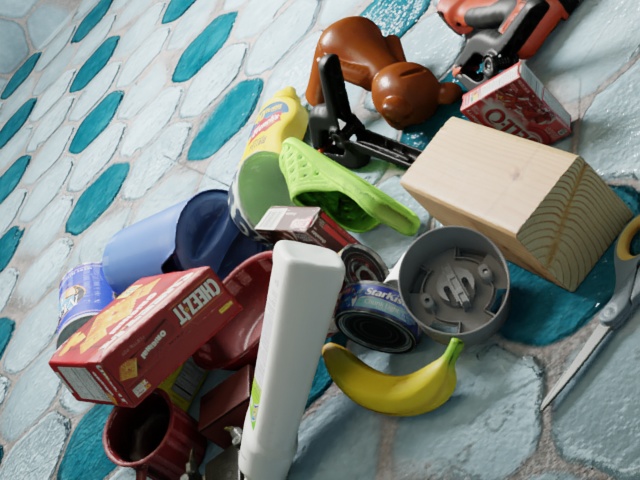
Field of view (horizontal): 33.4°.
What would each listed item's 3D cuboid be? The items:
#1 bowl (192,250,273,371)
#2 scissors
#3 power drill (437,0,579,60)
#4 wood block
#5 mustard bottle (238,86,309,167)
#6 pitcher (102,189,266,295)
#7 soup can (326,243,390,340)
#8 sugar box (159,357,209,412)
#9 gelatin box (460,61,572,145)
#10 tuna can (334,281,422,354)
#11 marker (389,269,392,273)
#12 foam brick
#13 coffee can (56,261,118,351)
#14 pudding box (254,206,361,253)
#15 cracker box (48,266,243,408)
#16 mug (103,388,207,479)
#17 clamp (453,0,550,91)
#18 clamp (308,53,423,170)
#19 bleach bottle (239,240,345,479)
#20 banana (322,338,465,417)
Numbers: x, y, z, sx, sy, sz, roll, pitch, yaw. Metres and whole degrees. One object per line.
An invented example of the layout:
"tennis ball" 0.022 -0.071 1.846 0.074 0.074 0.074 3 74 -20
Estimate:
"bowl" -0.074 0.092 1.226 0.162 0.055 0.162 -35 32 26
"scissors" 0.238 0.048 0.880 0.202 0.016 0.096 -44 28 11
"power drill" 0.233 -0.299 1.245 0.184 0.057 0.188 -54 29 -5
"wood block" 0.175 -0.040 0.995 0.091 0.090 0.206 -51 28 -3
"mustard bottle" -0.061 -0.143 1.478 0.096 0.058 0.191 -26 37 40
"pitcher" -0.181 0.014 1.412 0.243 0.149 0.145 -13 61 52
"soup can" 0.017 0.057 1.112 0.102 0.068 0.068 -39 29 41
"sugar box" -0.182 0.166 1.303 0.094 0.048 0.176 -7 52 52
"gelatin box" 0.196 -0.125 1.062 0.073 0.089 0.030 -28 33 36
"tuna can" 0.058 0.076 1.029 0.086 0.086 0.033 -14 46 47
"marker" 0.042 0.047 1.152 0.121 0.020 0.020 -13 46 48
"foam brick" -0.086 0.181 1.144 0.078 0.051 0.053 -36 31 23
"coffee can" -0.316 0.109 1.499 0.103 0.102 0.140 -43 29 14
"pudding box" -0.008 0.001 1.204 0.114 0.090 0.039 7 60 58
"cracker box" -0.205 0.108 1.212 0.164 0.072 0.214 -43 14 -25
"mug" -0.178 0.230 1.171 0.093 0.081 0.117 -18 52 21
"clamp" 0.198 -0.199 1.148 0.172 0.039 0.120 24 114 60
"clamp" 0.041 -0.124 1.271 0.036 0.164 0.210 -43 -1 -18
"bleach bottle" -0.036 0.133 1.042 0.102 0.068 0.251 -117 39 -77
"banana" 0.065 0.130 0.999 0.198 0.037 0.069 -9 63 51
